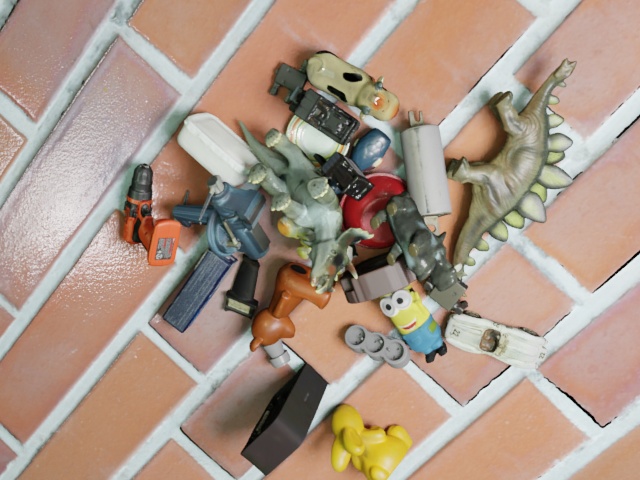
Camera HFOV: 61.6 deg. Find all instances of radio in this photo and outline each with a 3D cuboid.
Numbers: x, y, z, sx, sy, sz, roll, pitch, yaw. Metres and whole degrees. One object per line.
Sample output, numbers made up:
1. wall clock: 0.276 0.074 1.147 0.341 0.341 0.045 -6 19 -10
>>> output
1. radio: -0.069 0.361 1.101 0.073 0.229 0.131 43 110 1

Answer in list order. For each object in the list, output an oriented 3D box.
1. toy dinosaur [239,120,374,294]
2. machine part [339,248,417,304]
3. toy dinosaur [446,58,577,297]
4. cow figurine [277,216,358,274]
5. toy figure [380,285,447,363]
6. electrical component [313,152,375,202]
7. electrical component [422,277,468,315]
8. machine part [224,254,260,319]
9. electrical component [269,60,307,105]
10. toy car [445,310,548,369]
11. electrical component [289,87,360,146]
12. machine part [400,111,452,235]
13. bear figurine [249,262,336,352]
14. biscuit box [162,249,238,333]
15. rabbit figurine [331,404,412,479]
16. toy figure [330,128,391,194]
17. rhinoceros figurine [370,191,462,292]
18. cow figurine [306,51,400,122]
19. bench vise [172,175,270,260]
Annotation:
1. toy dinosaur: -0.028 -0.085 1.021 0.131 0.192 0.405 -35 49 8
2. machine part: 0.121 0.063 1.038 0.179 0.179 0.056 -22 95 14
3. toy dinosaur: 0.339 -0.105 0.997 0.199 0.105 0.471 28 115 0
4. cow figurine: -0.002 -0.005 1.093 0.167 0.098 0.068 42 146 3
5. toy figure: 0.186 0.160 1.089 0.082 0.089 0.180 -38 101 0
6. electrical component: 0.041 -0.131 1.007 0.048 0.074 0.119 -45 59 17
7. electrical component: 0.252 0.102 1.073 0.102 0.045 0.078 33 112 18
8. machine part: -0.163 0.101 1.167 0.084 0.039 0.138 18 106 16
9. electrical component: -0.059 -0.322 1.072 0.063 0.021 0.094 31 105 4
10. toy car: 0.352 0.200 1.075 0.202 0.056 0.073 17 103 8
11. electrical component: 0.007 -0.234 1.007 0.134 0.115 0.058 35 101 1
12. machine part: 0.200 -0.126 1.014 0.079 0.079 0.243 -9 85 12
13. bear figurine: -0.063 0.150 1.115 0.132 0.120 0.195 23 106 2
14. biscuit box: -0.264 0.107 1.175 0.063 0.059 0.202 38 105 0
15. rabbit figurine: 0.084 0.430 1.137 0.173 0.162 0.122 47 119 18
16. toy figure: 0.076 -0.149 1.061 0.154 0.057 0.064 -48 45 19
17. rhinoceros figurine: 0.171 0.006 0.946 0.073 0.112 0.190 -42 74 46
18. cow figurine: 0.062 -0.286 1.002 0.195 0.127 0.085 32 108 6
19. bench vise: -0.212 -0.044 1.081 0.241 0.223 0.129 7 67 29
